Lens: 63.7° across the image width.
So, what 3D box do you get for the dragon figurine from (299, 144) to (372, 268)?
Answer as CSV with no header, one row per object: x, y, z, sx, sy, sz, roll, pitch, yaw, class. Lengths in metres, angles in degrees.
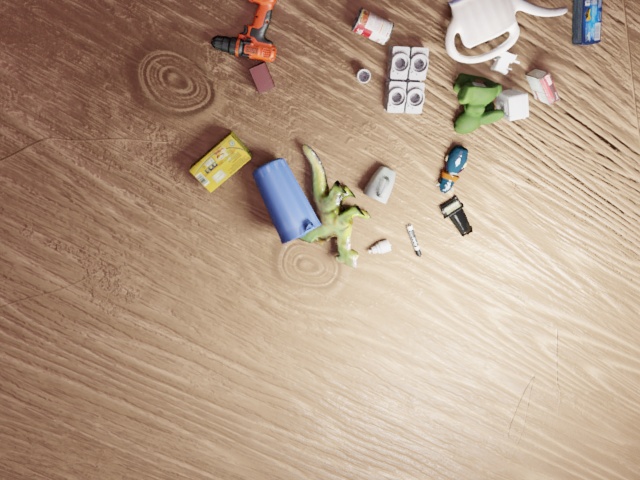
0.005,-0.082,1.622,0.240,0.124,0.408,-38,100,18,dragon figurine

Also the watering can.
0.502,-0.645,1.446,0.347,0.106,0.221,-27,110,6,watering can
